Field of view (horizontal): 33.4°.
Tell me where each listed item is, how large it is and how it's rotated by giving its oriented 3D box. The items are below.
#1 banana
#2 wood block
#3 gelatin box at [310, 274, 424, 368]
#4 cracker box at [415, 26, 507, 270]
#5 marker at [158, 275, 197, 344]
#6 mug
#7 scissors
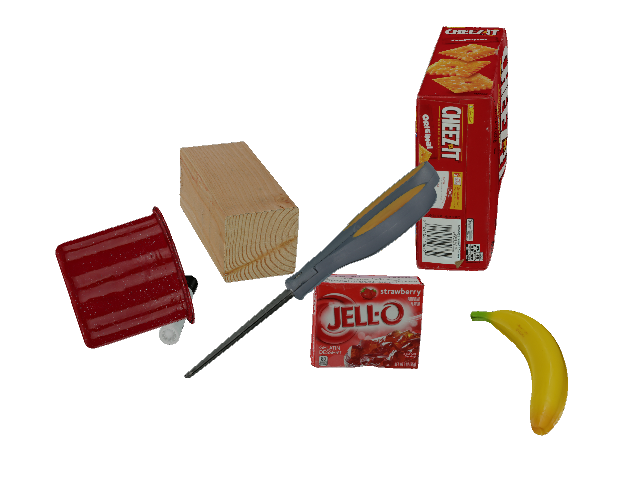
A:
[{"bbox_3d":[0.224,0.130,1.134,0.069,0.037,0.198,-26,34,2],"label":"banana"},{"bbox_3d":[-0.105,-0.040,1.318,0.090,0.090,0.206,-7,30,-20],"label":"wood block"},{"bbox_3d":[0.038,0.066,0.874,0.089,0.073,0.030,2,14,-4],"label":"gelatin box"},{"bbox_3d":[0.135,-0.091,0.989,0.072,0.164,0.213,3,27,12],"label":"cracker box"},{"bbox_3d":[-0.134,0.064,1.021,0.020,0.020,0.121,0,22,3],"label":"marker"},{"bbox_3d":[-0.151,0.028,0.806,0.081,0.093,0.117,-18,18,-13],"label":"mug"},{"bbox_3d":[-0.001,0.021,0.640,0.201,0.016,0.096,-42,9,-8],"label":"scissors"}]
